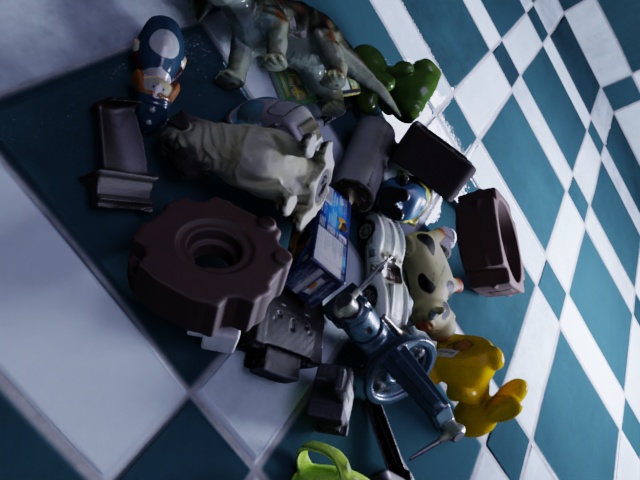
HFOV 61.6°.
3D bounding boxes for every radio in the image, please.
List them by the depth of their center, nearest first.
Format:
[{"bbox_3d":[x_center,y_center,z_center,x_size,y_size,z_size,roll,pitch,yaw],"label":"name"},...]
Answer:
[{"bbox_3d":[0.202,-0.146,0.956,0.131,0.073,0.229,37,19,2],"label":"radio"}]

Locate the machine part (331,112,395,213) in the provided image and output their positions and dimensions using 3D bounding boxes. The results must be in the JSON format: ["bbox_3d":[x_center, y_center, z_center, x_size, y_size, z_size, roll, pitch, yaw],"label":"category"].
[{"bbox_3d":[0.074,-0.129,0.909,0.079,0.079,0.243,42,48,-26],"label":"machine part"}]

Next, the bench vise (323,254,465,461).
[{"bbox_3d":[0.105,0.165,0.727,0.129,0.241,0.223,-31,133,-11],"label":"bench vise"}]

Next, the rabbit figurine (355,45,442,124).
[{"bbox_3d":[0.121,-0.292,1.015,0.170,0.121,0.159,33,45,-4],"label":"rabbit figurine"}]

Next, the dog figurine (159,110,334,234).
[{"bbox_3d":[-0.090,-0.099,0.693,0.121,0.191,0.172,-67,162,-10],"label":"dog figurine"}]

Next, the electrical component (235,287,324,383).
[{"bbox_3d":[-0.051,0.113,0.694,0.115,0.058,0.134,26,56,-34],"label":"electrical component"}]

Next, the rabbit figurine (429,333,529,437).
[{"bbox_3d":[0.265,0.253,0.910,0.122,0.163,0.173,-27,112,-60],"label":"rabbit figurine"}]

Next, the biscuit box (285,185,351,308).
[{"bbox_3d":[-0.002,-0.002,0.741,0.059,0.063,0.203,40,29,-19],"label":"biscuit box"}]

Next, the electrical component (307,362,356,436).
[{"bbox_3d":[0.015,0.199,0.689,0.119,0.048,0.075,72,27,-55],"label":"electrical component"}]

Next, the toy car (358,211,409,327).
[{"bbox_3d":[0.107,0.045,0.883,0.073,0.056,0.202,20,61,-39],"label":"toy car"}]

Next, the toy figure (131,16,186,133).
[{"bbox_3d":[-0.206,-0.208,0.672,0.064,0.057,0.154,1,68,-2],"label":"toy figure"}]

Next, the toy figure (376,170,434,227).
[{"bbox_3d":[0.144,-0.075,0.922,0.089,0.082,0.180,48,23,13],"label":"toy figure"}]

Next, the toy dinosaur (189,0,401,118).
[{"bbox_3d":[-0.038,-0.309,0.821,0.404,0.131,0.192,10,70,-41],"label":"toy dinosaur"}]

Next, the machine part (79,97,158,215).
[{"bbox_3d":[-0.230,-0.098,0.614,0.084,0.039,0.139,3,73,-40],"label":"machine part"}]

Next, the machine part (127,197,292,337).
[{"bbox_3d":[-0.121,0.022,0.601,0.179,0.056,0.179,12,41,-10],"label":"machine part"}]

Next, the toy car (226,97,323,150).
[{"bbox_3d":[-0.050,-0.140,0.768,0.161,0.103,0.109,57,44,-10],"label":"toy car"}]

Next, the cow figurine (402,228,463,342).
[{"bbox_3d":[0.187,0.080,0.931,0.127,0.085,0.195,-5,75,-47],"label":"cow figurine"}]

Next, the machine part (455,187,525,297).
[{"bbox_3d":[0.344,0.010,1.087,0.201,0.087,0.201,23,61,-56],"label":"machine part"}]
